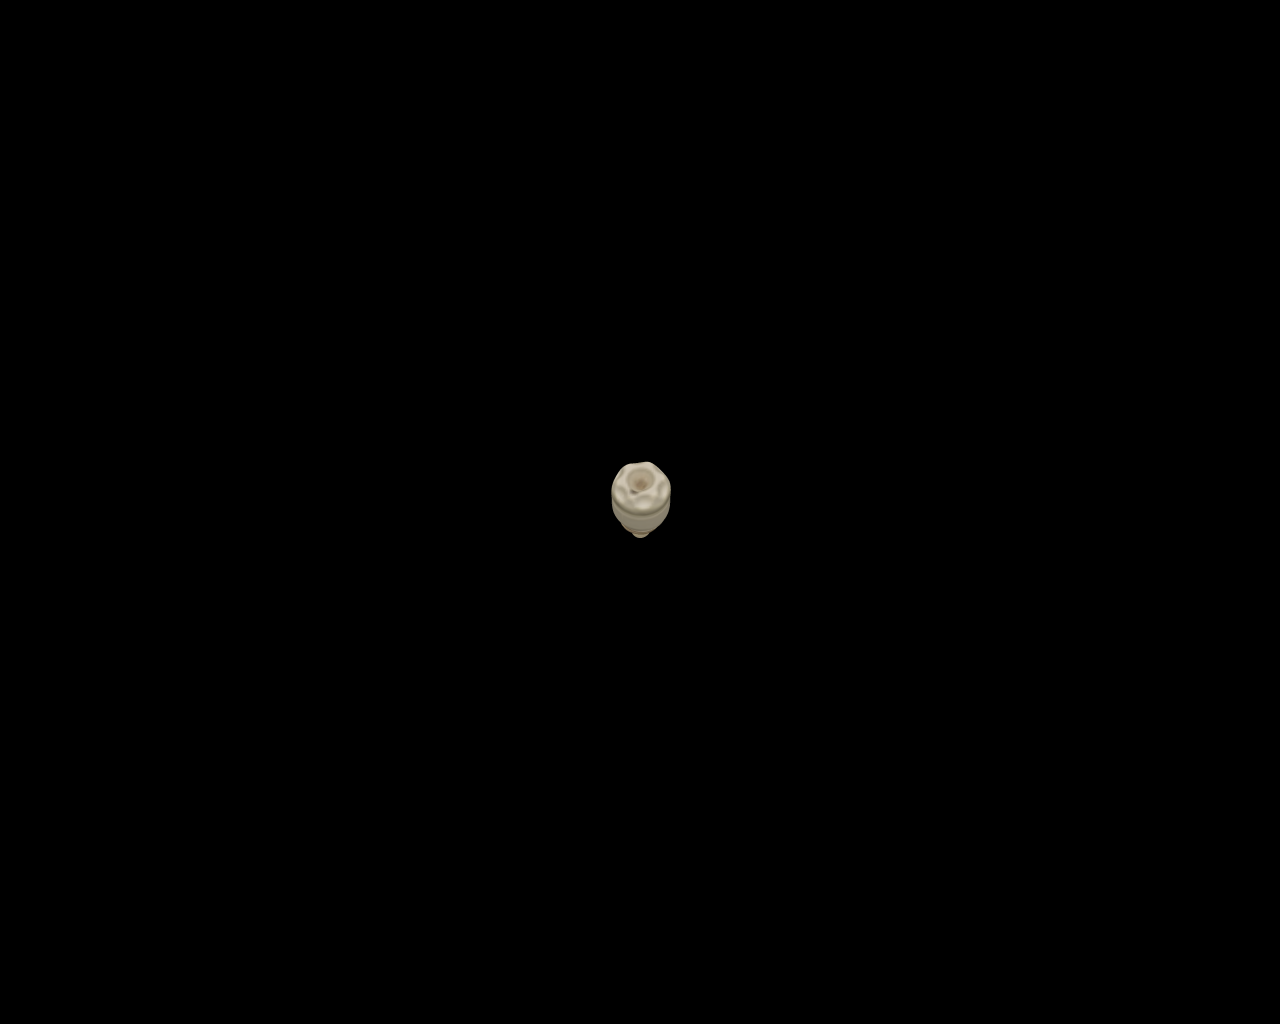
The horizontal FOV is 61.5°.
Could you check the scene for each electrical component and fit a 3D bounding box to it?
[{"bbox_3d":[0.001,-0.003,0.650,0.035,0.035,0.061,0,-34,0],"label":"electrical component"}]
